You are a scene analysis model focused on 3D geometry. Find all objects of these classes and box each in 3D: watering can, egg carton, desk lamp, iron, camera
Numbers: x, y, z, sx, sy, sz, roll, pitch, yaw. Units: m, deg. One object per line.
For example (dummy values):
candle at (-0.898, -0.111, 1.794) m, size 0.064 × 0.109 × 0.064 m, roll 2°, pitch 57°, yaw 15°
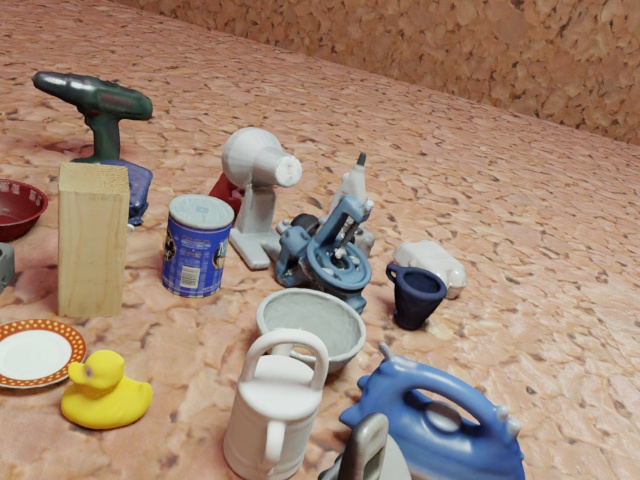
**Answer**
watering can at (-0.051, 0.175, 0.669) m, size 0.101 × 0.194 × 0.172 m, roll -1°, pitch 32°, yaw -26°
egg carton at (0.215, 0.057, 1.137) m, size 0.107 × 0.069 × 0.150 m, roll -5°, pitch 35°, yaw -33°
desk lamp at (-0.106, -0.087, 1.084) m, size 0.118 × 0.213 × 0.202 m, roll -6°, pitch 35°, yaw -33°
iron at (0.164, 0.230, 0.732) m, size 0.258 × 0.141 × 0.119 m, roll 22°, pitch 29°, yaw 11°
camera at (0.016, -0.008, 1.122) m, size 0.144 × 0.101 × 0.136 m, roll -15°, pitch 41°, yaw -43°

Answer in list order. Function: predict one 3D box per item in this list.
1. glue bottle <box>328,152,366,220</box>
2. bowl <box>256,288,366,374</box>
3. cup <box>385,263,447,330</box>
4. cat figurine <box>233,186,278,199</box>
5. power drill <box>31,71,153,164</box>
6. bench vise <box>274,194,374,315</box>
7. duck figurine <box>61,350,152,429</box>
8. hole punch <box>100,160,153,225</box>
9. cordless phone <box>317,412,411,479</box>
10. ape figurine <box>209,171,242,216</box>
glue bottle at (0.072, -0.113, 1.259) m, size 0.078 × 0.173 × 0.037 m, roll 25°, pitch 30°, yaw 17°
bowl at (-0.019, 0.148, 0.857) m, size 0.167 × 0.075 × 0.167 m, roll 12°, pitch 29°, yaw -6°
cup at (0.154, 0.102, 1.002) m, size 0.117 × 0.095 × 0.092 m, roll 32°, pitch 33°, yaw 28°
cat figurine at (-0.130, -0.142, 1.270) m, size 0.128 × 0.118 × 0.067 m, roll 12°, pitch 29°, yaw -5°
power drill at (-0.465, -0.236, 1.178) m, size 0.230 × 0.208 × 0.075 m, roll -7°, pitch 36°, yaw -35°
bench vise at (0.004, 0.008, 0.964) m, size 0.207 × 0.220 × 0.122 m, roll 23°, pitch 30°, yaw 14°
duck figurine at (-0.254, 0.172, 0.689) m, size 0.105 × 0.086 × 0.077 m, roll 8°, pitch 30°, yaw -13°
hole punch at (-0.378, -0.091, 1.087) m, size 0.109 × 0.091 × 0.101 m, roll 12°, pitch 29°, yaw -6°
cordless phone at (0.058, 0.244, 0.611) m, size 0.094 × 0.185 × 0.148 m, roll 29°, pitch 32°, yaw 23°
ape figurine at (-0.193, -0.102, 1.195) m, size 0.076 × 0.092 × 0.077 m, roll 7°, pitch 30°, yaw -16°
